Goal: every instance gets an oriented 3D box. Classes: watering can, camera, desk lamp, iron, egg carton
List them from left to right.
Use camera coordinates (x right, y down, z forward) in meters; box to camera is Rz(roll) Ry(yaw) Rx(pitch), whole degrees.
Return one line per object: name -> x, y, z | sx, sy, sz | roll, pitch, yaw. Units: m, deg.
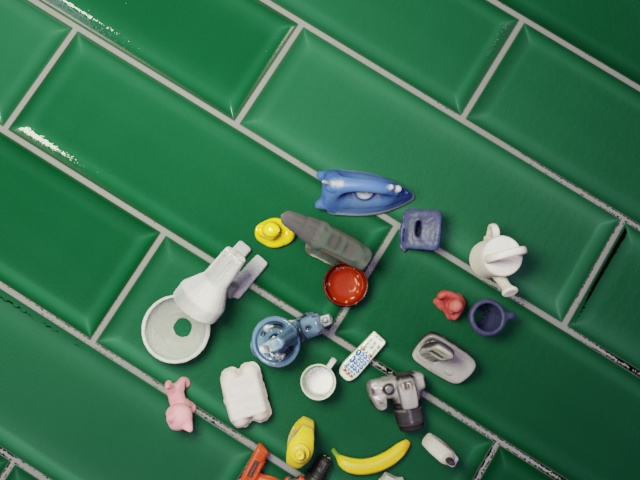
desk lamp -> -0.234, 0.093, 1.360 | 0.118, 0.213, 0.203 | 39, 85, 3
egg carton -> -0.183, 0.380, 1.404 | 0.107, 0.069, 0.150 | -17, 85, -3
iron -> 0.118, -0.126, 1.427 | 0.258, 0.141, 0.119 | 2, 84, -1
camera -> 0.196, 0.398, 1.396 | 0.143, 0.101, 0.137 | -11, 84, -2
watering can -> 0.442, 0.047, 1.391 | 0.101, 0.194, 0.173 | -32, 86, -4

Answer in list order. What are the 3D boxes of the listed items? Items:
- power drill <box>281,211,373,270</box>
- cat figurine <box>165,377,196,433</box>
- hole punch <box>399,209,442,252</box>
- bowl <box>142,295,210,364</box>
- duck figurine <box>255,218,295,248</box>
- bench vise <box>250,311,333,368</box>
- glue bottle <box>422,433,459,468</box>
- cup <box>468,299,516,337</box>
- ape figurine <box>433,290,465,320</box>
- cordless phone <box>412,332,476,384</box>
power drill -> 0.013, 0.005, 1.378 | 0.229, 0.208, 0.076 | 25, 84, 1
cat figurine -> -0.342, 0.400, 1.374 | 0.067, 0.117, 0.128 | -18, 85, -3
hole punch -> 0.253, -0.023, 1.446 | 0.101, 0.091, 0.109 | 5, 84, -1
bowl -> -0.348, 0.219, 1.414 | 0.167, 0.074, 0.167 | 0, 84, -1
duck figurine -> -0.114, -0.021, 1.439 | 0.104, 0.086, 0.077 | 3, 84, -1
bench vise -> -0.077, 0.217, 1.348 | 0.207, 0.219, 0.121 | -40, 86, -5
glue bottle -> 0.292, 0.506, 1.351 | 0.078, 0.173, 0.037 | 32, 84, 2
cup -> 0.418, 0.191, 1.426 | 0.117, 0.095, 0.092 | -6, 84, -2
ape figurine -> 0.330, 0.162, 1.428 | 0.076, 0.092, 0.078 | -7, 84, -2
cordless phone -> 0.307, 0.285, 1.368 | 0.147, 0.185, 0.094 | 29, 84, 2
